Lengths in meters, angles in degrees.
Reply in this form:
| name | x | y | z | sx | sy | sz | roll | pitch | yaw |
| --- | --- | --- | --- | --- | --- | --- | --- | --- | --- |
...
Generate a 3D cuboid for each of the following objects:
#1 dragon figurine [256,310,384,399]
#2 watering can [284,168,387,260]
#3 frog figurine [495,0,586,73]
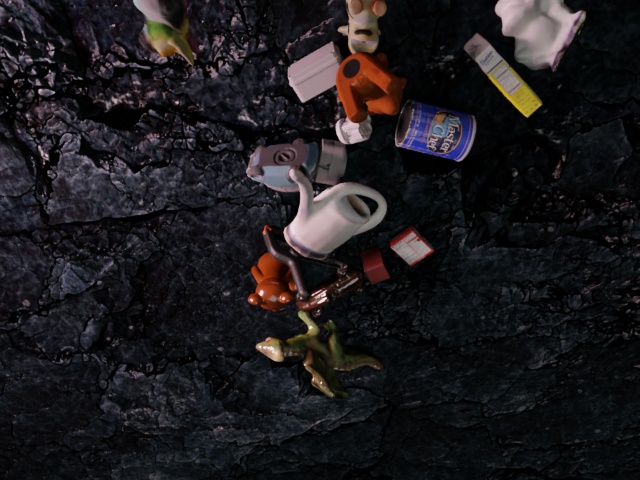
| name | x | y | z | sx | sy | sz | roll | pitch | yaw |
| --- | --- | --- | --- | --- | --- | --- | --- | --- | --- |
| dragon figurine | 0.022 | 0.331 | 1.368 | 0.408 | 0.248 | 0.120 | 26 | 115 | -15 |
| watering can | 0.003 | -0.058 | 1.146 | 0.346 | 0.106 | 0.221 | 14 | 133 | -47 |
| frog figurine | 0.413 | -0.410 | 0.997 | 0.161 | 0.125 | 0.134 | 34 | 134 | 20 |
